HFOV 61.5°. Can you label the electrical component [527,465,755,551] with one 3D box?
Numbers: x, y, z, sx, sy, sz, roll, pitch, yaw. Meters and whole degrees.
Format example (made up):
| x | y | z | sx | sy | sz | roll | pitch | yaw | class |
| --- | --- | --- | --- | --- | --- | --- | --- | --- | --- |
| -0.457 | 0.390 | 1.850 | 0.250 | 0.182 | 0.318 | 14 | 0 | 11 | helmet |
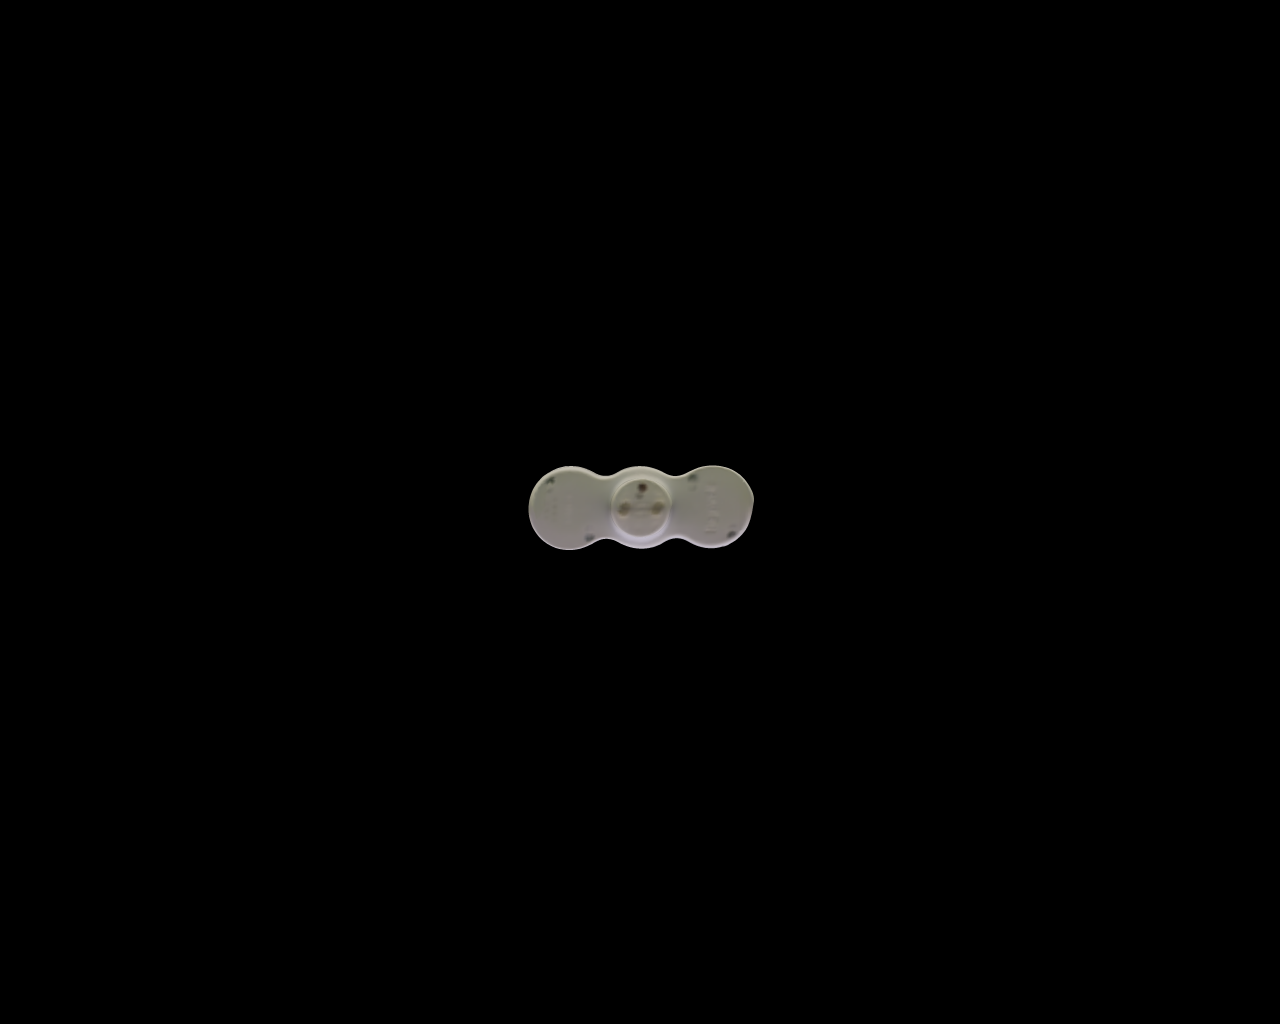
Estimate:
| x | y | z | sx | sy | sz | roll | pitch | yaw | class |
| --- | --- | --- | --- | --- | --- | --- | --- | --- | --- |
| 0.001 | -0.003 | 0.650 | 0.138 | 0.052 | 0.074 | 0 | 0 | 0 | electrical component |
